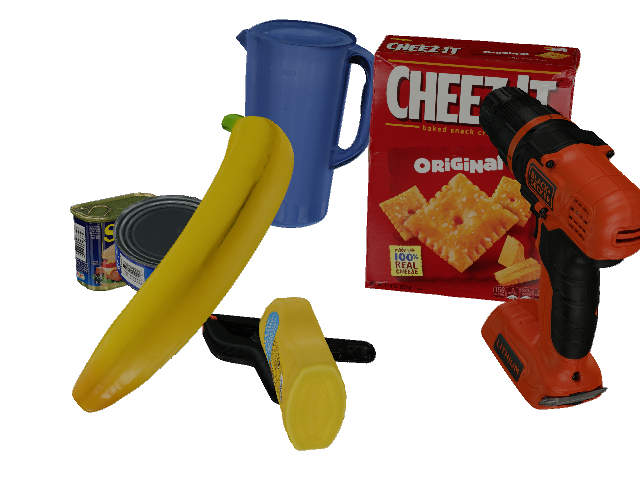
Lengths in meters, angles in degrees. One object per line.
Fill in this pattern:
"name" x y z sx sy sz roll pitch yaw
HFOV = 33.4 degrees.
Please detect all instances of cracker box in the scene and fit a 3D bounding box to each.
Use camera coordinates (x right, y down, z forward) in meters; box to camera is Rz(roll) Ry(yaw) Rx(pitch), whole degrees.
"cracker box" 0.125 -0.057 0.905 0.164 0.214 0.072 6 24 11

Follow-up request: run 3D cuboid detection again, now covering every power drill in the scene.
"power drill" 0.151 0.005 0.728 0.057 0.188 0.184 -10 34 -12

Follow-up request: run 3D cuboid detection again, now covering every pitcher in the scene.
"pitcher" -0.024 -0.141 1.311 0.144 0.243 0.149 -6 26 -25

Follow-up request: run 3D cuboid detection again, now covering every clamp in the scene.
"clamp" -0.065 0.127 1.219 0.210 0.036 0.164 14 21 30

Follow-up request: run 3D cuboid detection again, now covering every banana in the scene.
"banana" -0.057 0.001 0.537 0.037 0.197 0.070 40 -37 -19

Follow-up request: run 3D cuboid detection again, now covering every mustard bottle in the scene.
"mustard bottle" -0.024 0.110 1.038 0.058 0.096 0.192 -4 28 -12

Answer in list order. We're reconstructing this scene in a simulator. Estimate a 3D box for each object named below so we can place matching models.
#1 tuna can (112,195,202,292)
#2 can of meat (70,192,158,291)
"tuna can" -0.110 0.005 0.792 0.086 0.034 0.086 3 39 -3
"can of meat" -0.216 0.001 1.154 0.101 0.084 0.058 -15 25 -40
